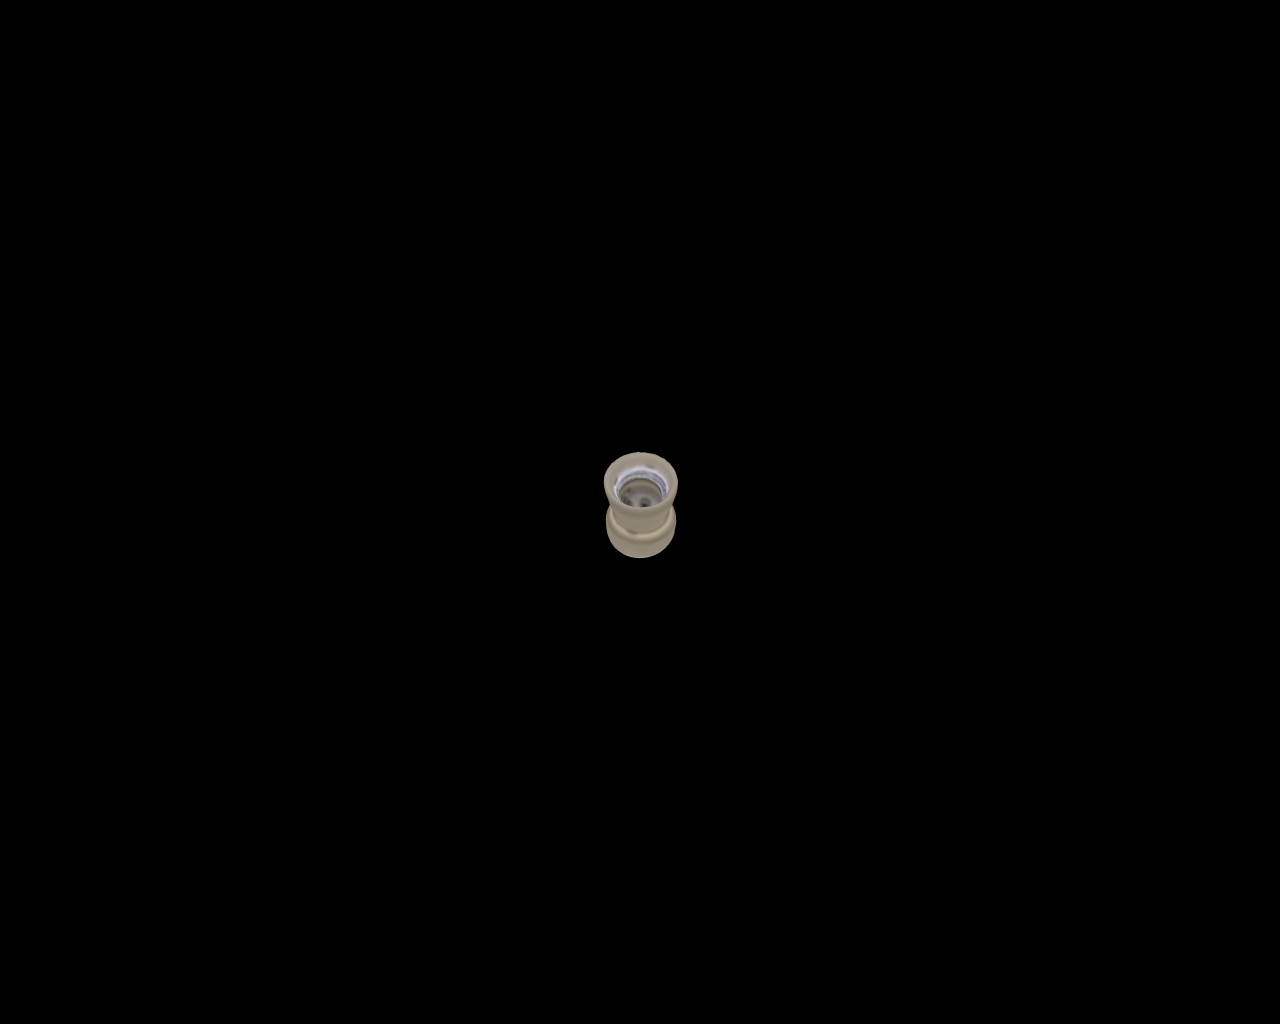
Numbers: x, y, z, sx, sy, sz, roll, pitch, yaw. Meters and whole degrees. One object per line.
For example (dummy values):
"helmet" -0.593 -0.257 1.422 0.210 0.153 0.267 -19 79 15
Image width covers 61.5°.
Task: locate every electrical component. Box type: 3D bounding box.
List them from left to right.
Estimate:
"electrical component" 0.001 -0.003 0.650 0.045 0.045 0.055 0 -37 0
